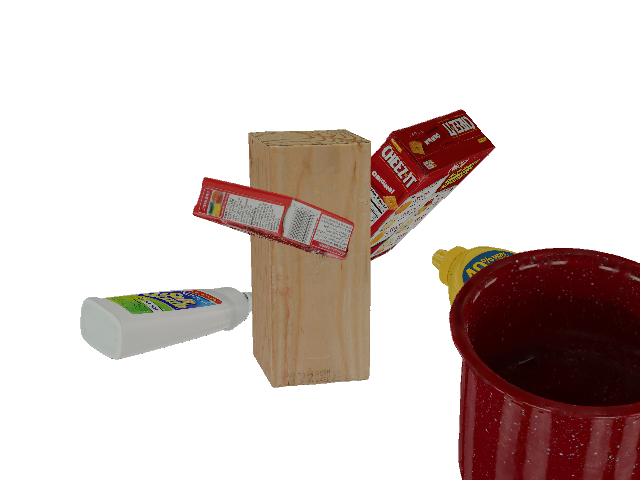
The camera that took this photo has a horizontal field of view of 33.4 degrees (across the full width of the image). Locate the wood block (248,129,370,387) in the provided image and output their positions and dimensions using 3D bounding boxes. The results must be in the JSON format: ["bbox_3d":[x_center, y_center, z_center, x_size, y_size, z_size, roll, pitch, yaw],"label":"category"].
[{"bbox_3d":[-0.010,0.012,0.926,0.090,0.206,0.091,-3,13,-13],"label":"wood block"}]

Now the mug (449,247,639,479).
[{"bbox_3d":[0.107,0.064,0.406,0.117,0.081,0.093,7,37,13],"label":"mug"}]

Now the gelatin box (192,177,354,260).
[{"bbox_3d":[-0.030,-0.014,0.716,0.073,0.030,0.089,15,-3,31],"label":"gelatin box"}]

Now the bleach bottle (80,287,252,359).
[{"bbox_3d":[-0.198,0.102,1.478,0.250,0.068,0.103,-10,25,-43],"label":"bleach bottle"}]

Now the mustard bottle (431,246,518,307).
[{"bbox_3d":[0.178,0.051,0.997,0.096,0.058,0.192,-28,38,-31],"label":"mustard bottle"}]

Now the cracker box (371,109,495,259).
[{"bbox_3d":[0.081,-0.051,1.248,0.163,0.072,0.214,-25,-18,-51],"label":"cracker box"}]
